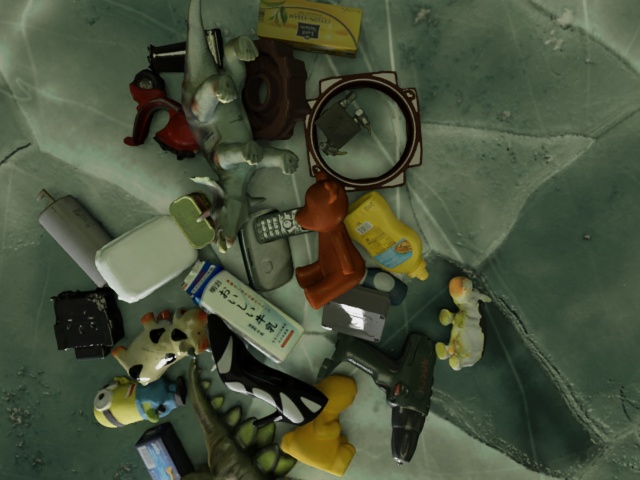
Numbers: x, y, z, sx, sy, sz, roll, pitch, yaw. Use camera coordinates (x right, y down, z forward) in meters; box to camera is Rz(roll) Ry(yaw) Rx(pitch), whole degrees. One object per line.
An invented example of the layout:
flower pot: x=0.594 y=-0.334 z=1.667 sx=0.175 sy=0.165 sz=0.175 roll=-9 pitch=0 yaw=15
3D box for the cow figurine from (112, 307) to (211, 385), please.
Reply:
cow figurine: x=-0.281 y=0.194 z=0.992 sx=0.195 sy=0.085 sz=0.127 roll=-44 pitch=74 yaw=16

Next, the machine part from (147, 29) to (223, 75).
machine part: x=-0.238 y=-0.331 z=0.959 sx=0.139 sy=0.039 sz=0.084 roll=-10 pitch=106 yaw=2

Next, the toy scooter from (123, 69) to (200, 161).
toy scooter: x=-0.278 y=-0.202 z=0.961 sx=0.184 sy=0.075 sz=0.135 roll=35 pitch=98 yaw=0

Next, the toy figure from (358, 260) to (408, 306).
toy figure: x=0.086 y=0.071 z=0.996 sx=0.154 sy=0.064 sz=0.057 roll=25 pitch=129 yaw=-4

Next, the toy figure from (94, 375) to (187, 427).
toy figure: x=-0.349 y=0.314 z=1.043 sx=0.180 sy=0.082 sz=0.089 roll=-7 pitch=96 yaw=1

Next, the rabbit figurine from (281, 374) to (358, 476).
rabbit figurine: x=0.006 y=0.334 z=1.028 sx=0.162 sy=0.122 sz=0.173 roll=23 pitch=85 yaw=8

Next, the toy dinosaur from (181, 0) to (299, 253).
toy dinosaur: x=-0.162 y=-0.191 z=0.864 sx=0.192 sy=0.131 sz=0.404 roll=-7 pitch=103 yaw=41

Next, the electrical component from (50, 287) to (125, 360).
electrical component: x=-0.445 y=0.162 z=1.035 sx=0.115 sy=0.058 sz=0.134 roll=-8 pitch=98 yaw=6

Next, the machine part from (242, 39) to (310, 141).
machine part: x=-0.096 y=-0.251 z=0.917 sx=0.180 sy=0.056 sz=0.179 roll=8 pitch=103 yaw=37

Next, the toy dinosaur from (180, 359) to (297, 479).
toy dinosaur: x=-0.161 y=0.437 z=1.046 sx=0.198 sy=0.105 sz=0.471 roll=-33 pitch=92 yaw=0

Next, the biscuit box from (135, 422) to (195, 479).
biscuit box: x=-0.291 y=0.468 z=1.072 sx=0.059 sy=0.063 sz=0.202 roll=-23 pitch=97 yaw=7

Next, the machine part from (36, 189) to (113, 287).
machine part: x=-0.435 y=0.002 z=0.999 sx=0.079 sy=0.079 sz=0.243 roll=-39 pitch=94 yaw=8

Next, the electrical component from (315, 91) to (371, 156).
electrical component: x=0.036 y=-0.184 z=0.878 sx=0.102 sy=0.045 sz=0.078 roll=-35 pitch=97 yaw=8

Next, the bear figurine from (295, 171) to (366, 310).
bear figurine: x=0.002 y=-0.005 z=0.895 sx=0.132 sy=0.120 sz=0.195 roll=-25 pitch=117 yaw=-5

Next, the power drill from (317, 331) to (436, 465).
power drill: x=0.102 y=0.255 z=0.970 sx=0.207 sy=0.085 sz=0.232 roll=20 pitch=63 yaw=15

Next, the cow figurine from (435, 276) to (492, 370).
cow figurine: x=0.275 y=0.147 z=0.989 sx=0.098 sy=0.068 sz=0.167 roll=-1 pitch=103 yaw=-29

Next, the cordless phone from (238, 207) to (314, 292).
cordless phone: x=-0.052 y=0.007 z=0.982 sx=0.184 sy=0.089 sz=0.146 roll=-13 pitch=98 yaw=-2

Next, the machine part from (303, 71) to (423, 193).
machine part: x=0.074 y=-0.186 z=0.942 sx=0.201 sy=0.087 sz=0.201 roll=-5 pitch=100 yaw=3

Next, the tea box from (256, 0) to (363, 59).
tea box: x=-0.016 y=-0.360 z=0.913 sx=0.170 sy=0.098 sz=0.068 roll=9 pitch=100 yaw=-1

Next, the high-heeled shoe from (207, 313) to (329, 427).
high-heeled shoe: x=-0.092 y=0.221 z=0.945 sx=0.145 sy=0.086 sz=0.248 roll=-24 pitch=97 yaw=4
